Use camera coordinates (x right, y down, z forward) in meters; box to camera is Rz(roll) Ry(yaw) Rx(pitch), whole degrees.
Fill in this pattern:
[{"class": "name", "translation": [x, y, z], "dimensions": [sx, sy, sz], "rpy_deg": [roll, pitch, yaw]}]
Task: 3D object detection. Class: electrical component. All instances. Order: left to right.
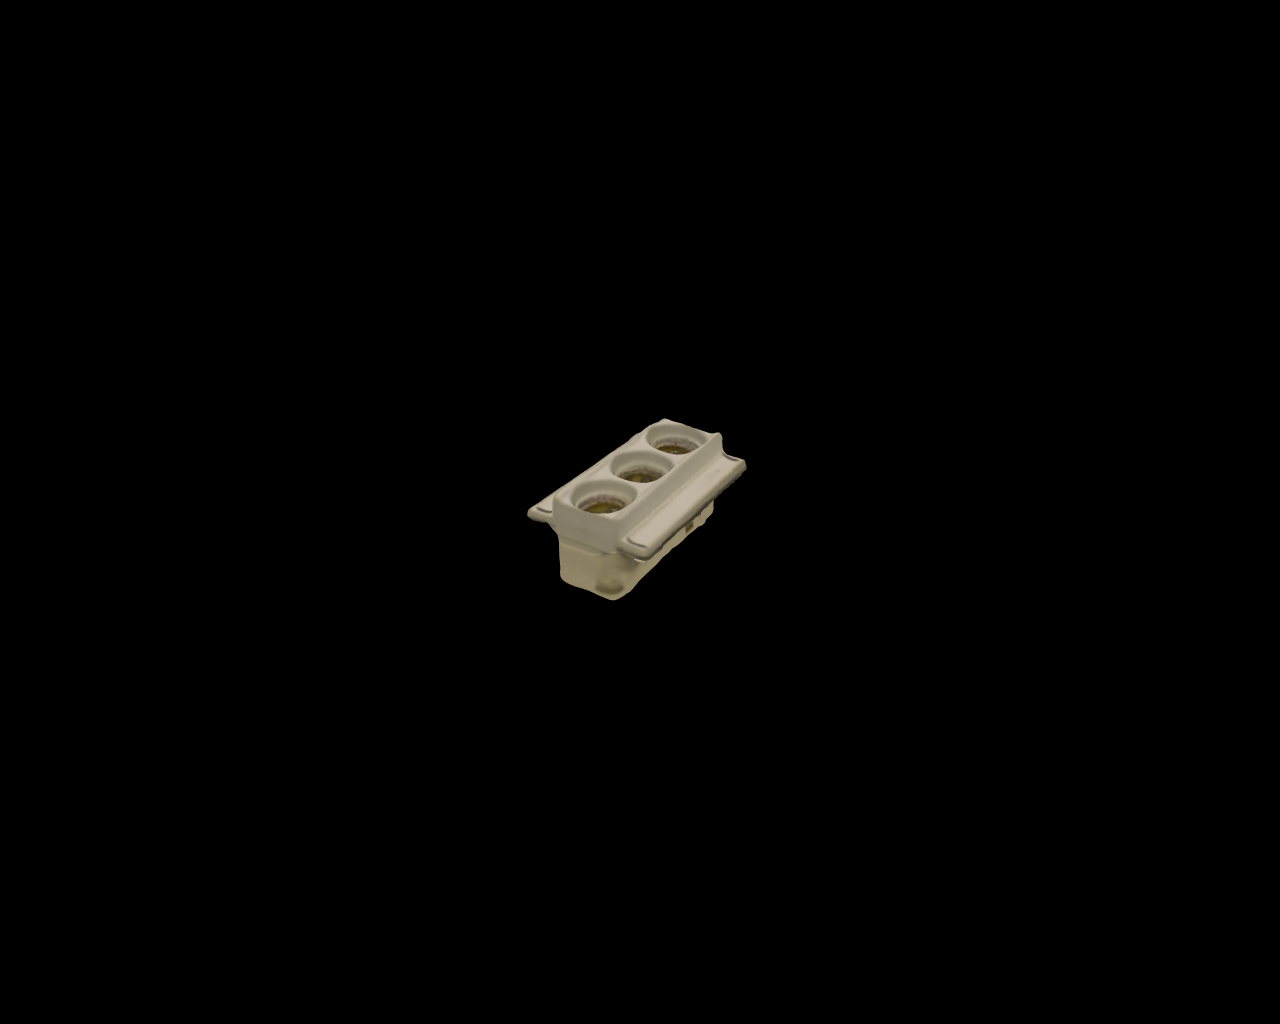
[{"class": "electrical component", "translation": [0.001, -0.003, 0.650], "dimensions": [0.079, 0.063, 0.121], "rpy_deg": [18, 36, 27]}]
